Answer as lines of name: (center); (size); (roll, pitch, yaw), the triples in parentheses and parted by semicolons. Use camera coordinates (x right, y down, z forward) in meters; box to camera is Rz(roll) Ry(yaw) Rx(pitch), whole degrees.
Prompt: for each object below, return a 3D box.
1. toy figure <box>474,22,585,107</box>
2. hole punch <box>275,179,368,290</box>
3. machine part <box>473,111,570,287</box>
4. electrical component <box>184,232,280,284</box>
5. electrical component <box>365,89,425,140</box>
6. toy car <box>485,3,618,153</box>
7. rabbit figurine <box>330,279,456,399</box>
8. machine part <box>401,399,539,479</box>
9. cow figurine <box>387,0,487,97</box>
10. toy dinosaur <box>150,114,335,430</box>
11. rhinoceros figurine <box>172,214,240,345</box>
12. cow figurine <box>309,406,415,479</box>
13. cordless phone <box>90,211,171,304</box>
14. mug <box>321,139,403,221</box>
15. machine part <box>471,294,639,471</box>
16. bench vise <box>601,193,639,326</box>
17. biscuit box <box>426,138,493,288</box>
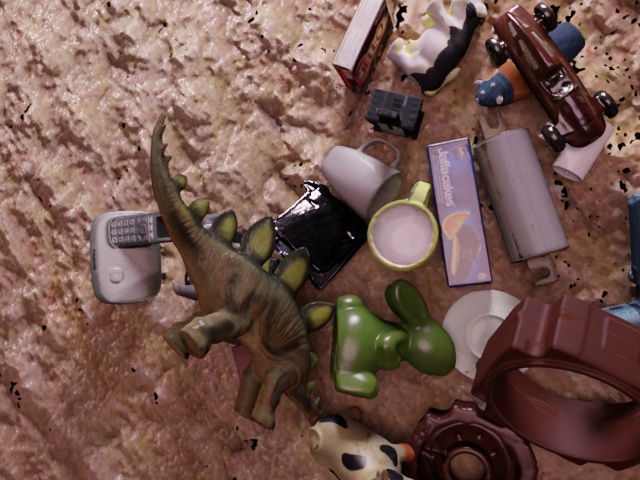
toy figure: (0.285, -0.231, 0.739); (0.154, 0.064, 0.057); (-37, 116, 14)
hole punch: (-0.002, -0.002, 0.793); (0.142, 0.092, 0.116); (42, 66, 15)
machine part: (0.269, -0.058, 0.721); (0.079, 0.079, 0.243); (-18, 81, 13)
electrical component: (-0.133, 0.042, 0.830); (0.134, 0.058, 0.114); (16, 93, 15)
electrical component: (0.103, -0.179, 0.751); (0.075, 0.119, 0.047); (16, 91, 17)
toy car: (0.293, -0.208, 0.684); (0.089, 0.053, 0.202); (-32, 88, 15)
rabbit figurine: (0.103, 0.138, 0.751); (0.170, 0.121, 0.159); (4, 80, -3)
machine part: (0.199, 0.307, 0.727); (0.180, 0.056, 0.179); (-1, 87, 16)
cow figurine: (0.184, -0.291, 0.763); (0.167, 0.068, 0.098); (-45, 83, 11)
toy dinosaur: (-0.101, 0.076, 0.683); (0.105, 0.470, 0.198); (2, 42, 47)
rhinoceros figurine: (-0.145, 0.057, 0.765); (0.112, 0.073, 0.190); (-17, 82, 15)
cow figurine: (0.059, 0.294, 0.690); (0.195, 0.127, 0.085); (26, 103, 45)
cordless phone: (-0.262, 0.023, 0.837); (0.184, 0.088, 0.146); (-7, 84, 21)
mug: (0.060, -0.099, 0.778); (0.107, 0.080, 0.109); (35, 102, 22)
machine part: (0.296, 0.171, 0.626); (0.201, 0.201, 0.087); (26, 53, 11)
bench vise: (0.403, 0.041, 0.647); (0.224, 0.129, 0.240); (-9, 102, 6)
biscuit box: (0.193, -0.036, 0.748); (0.063, 0.059, 0.202); (-9, 84, 14)
